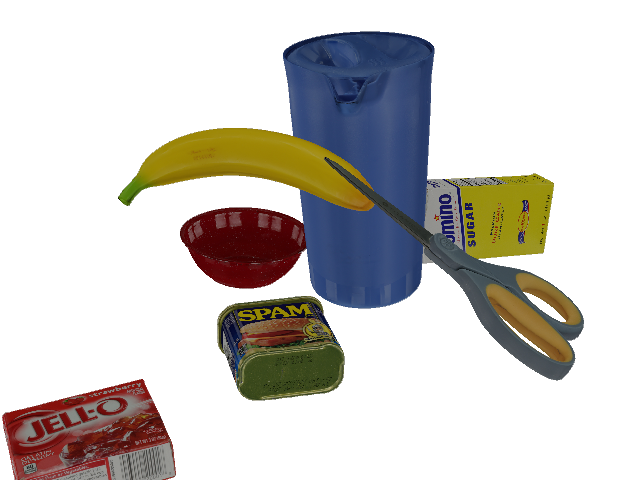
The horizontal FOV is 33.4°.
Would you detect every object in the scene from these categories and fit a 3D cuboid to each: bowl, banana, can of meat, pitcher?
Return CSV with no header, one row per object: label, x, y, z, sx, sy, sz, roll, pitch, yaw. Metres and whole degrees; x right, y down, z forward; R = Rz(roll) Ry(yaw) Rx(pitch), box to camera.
bowl,-0.094,0.015,1.320,0.162,0.055,0.162,3,25,-2
banana,-0.053,-0.054,0.819,0.198,0.069,0.037,1,-19,11
can of meat,-0.036,0.098,0.964,0.102,0.057,0.084,-5,28,-15
pitcher,0.041,-0.069,0.996,0.149,0.243,0.145,-20,31,-32

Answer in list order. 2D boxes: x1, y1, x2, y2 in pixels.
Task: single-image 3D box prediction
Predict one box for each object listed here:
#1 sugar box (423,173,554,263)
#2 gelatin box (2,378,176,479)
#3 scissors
sugar box,0.186,-0.026,1.255,0.176,0.093,0.048,-6,21,-26
gelatin box,-0.137,0.120,0.629,0.089,0.030,0.073,-12,26,-18
scissors,0.093,0.009,0.684,0.096,0.016,0.202,-11,51,-49
